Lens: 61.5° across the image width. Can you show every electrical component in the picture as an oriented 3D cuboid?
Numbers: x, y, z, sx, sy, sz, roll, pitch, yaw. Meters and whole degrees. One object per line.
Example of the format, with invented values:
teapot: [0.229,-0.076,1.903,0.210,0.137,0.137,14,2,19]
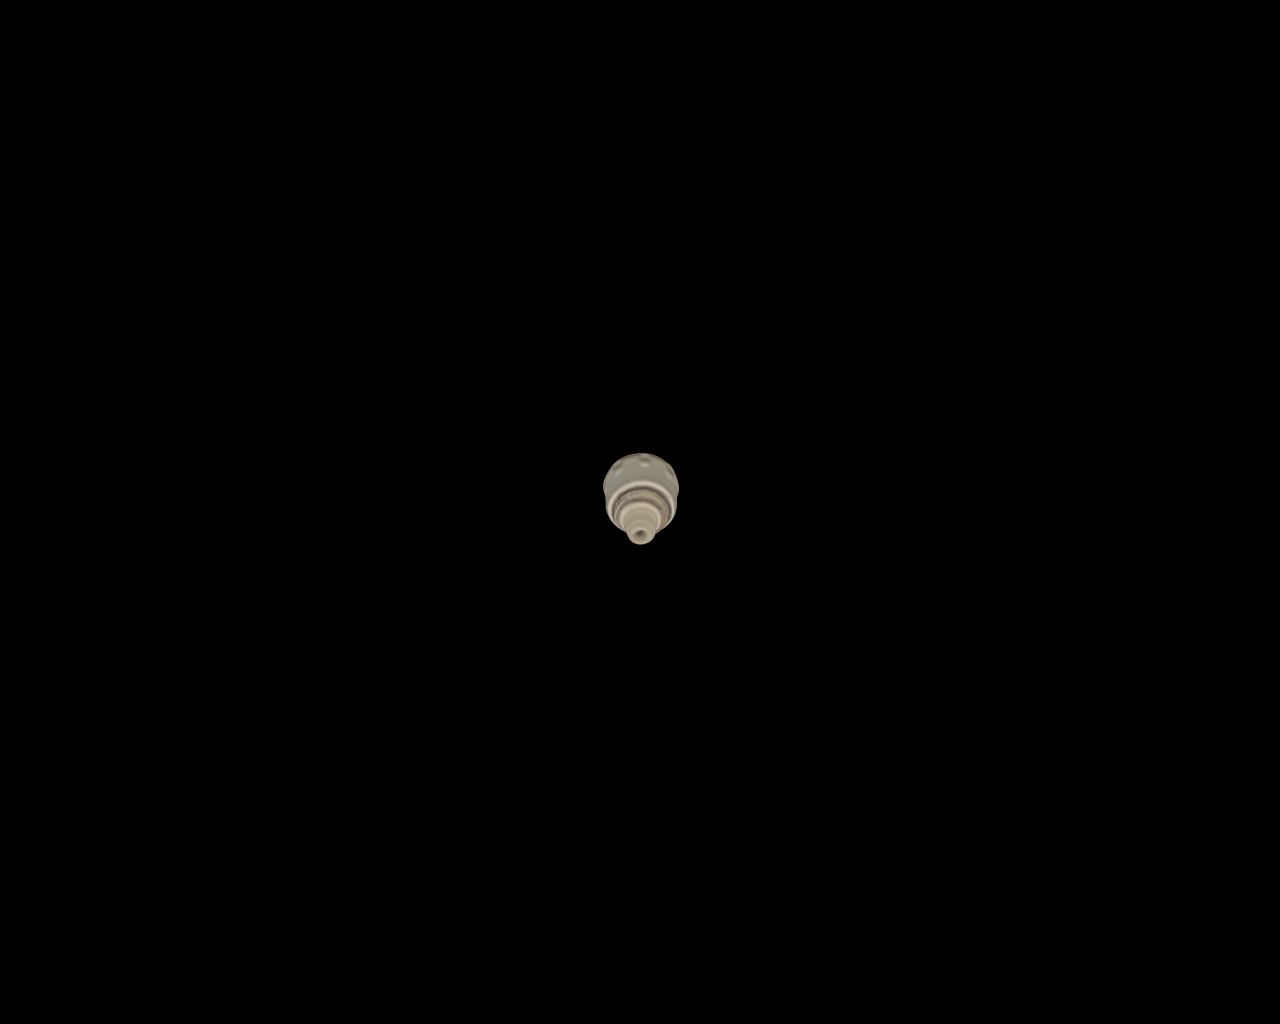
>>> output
electrical component: [0.001,-0.003,0.650,0.048,0.048,0.062,0,34,0]
